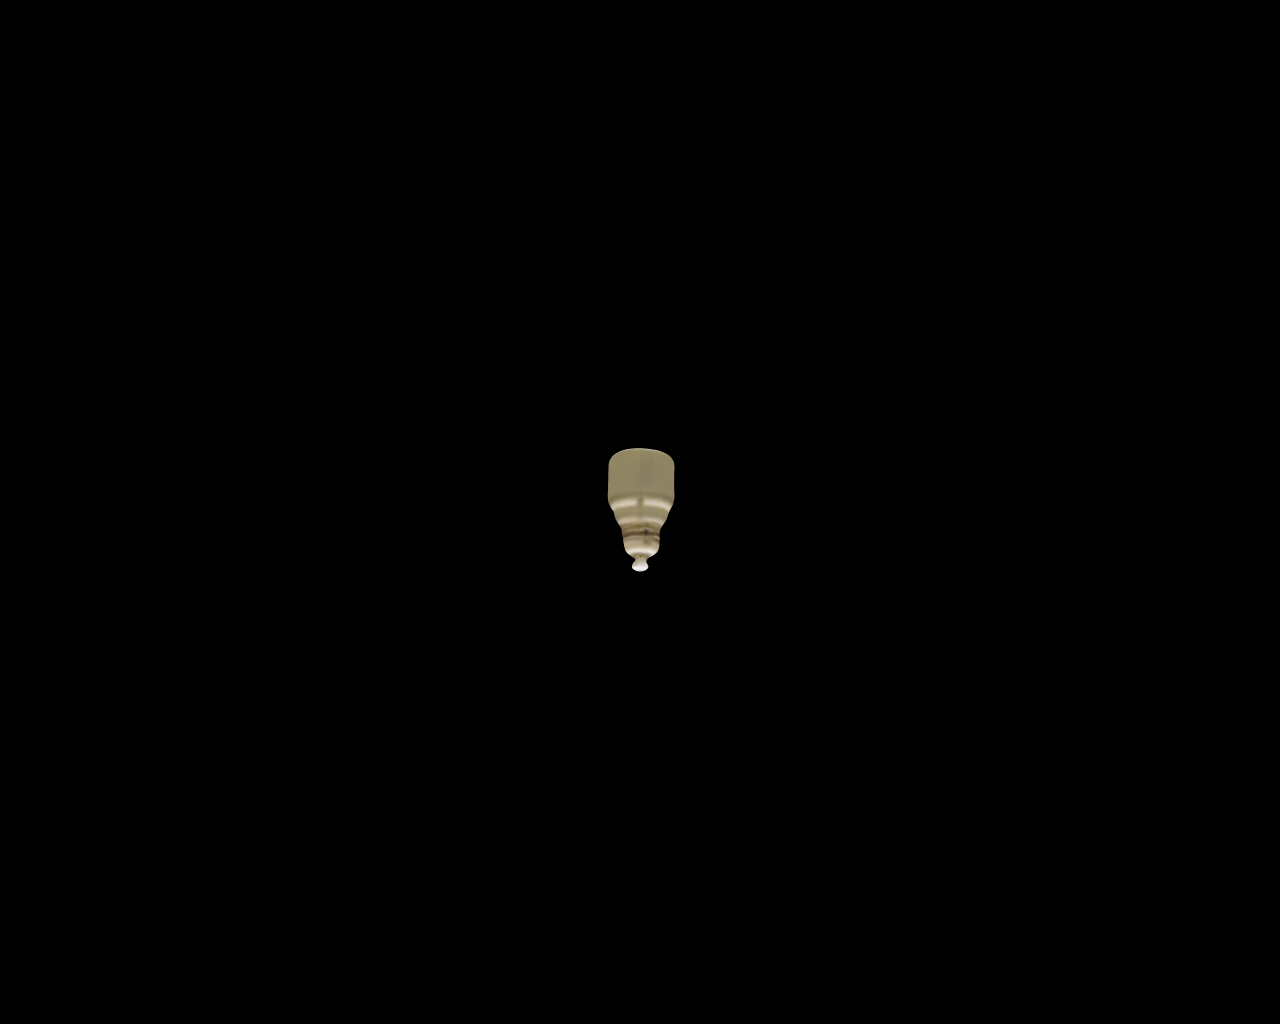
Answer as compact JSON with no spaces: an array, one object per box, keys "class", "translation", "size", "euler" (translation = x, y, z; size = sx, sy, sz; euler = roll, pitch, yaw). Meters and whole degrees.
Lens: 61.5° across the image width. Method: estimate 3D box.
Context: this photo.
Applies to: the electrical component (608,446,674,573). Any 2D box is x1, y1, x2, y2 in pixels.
[{"class":"electrical component","translation":[0.001,-0.003,0.650],"size":[0.040,0.078,0.040],"euler":[0,-16,0]}]
